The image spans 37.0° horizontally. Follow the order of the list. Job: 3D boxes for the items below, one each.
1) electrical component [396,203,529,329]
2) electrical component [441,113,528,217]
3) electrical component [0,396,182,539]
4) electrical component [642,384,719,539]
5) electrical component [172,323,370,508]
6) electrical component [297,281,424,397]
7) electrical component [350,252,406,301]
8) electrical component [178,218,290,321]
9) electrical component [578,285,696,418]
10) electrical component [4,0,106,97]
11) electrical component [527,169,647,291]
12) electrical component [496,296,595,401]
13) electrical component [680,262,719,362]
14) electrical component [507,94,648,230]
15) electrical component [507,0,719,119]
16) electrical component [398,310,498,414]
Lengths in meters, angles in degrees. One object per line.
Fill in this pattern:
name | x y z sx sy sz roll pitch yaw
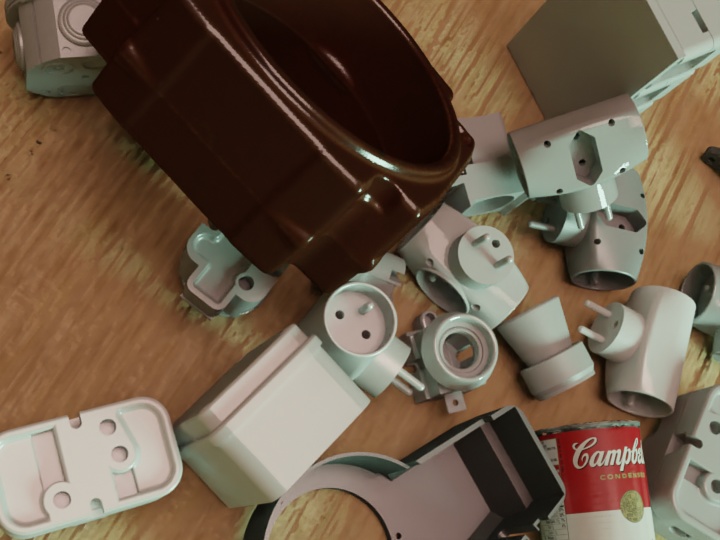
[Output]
electrical component | 0.070 -0.005 0.669 0.077 0.079 0.044 44 69 -4
electrical component | 0.076 -0.068 0.712 0.081 0.042 0.063 -11 77 -22
electrical component | -0.149 0.106 0.575 0.095 0.059 0.053 -13 79 -21
electrical component | 0.217 0.126 0.691 0.054 0.059 0.095 32 67 -7
electrical component | -0.054 0.081 0.585 0.057 0.113 0.078 48 66 -4
electrical component | 0.003 0.048 0.633 0.079 0.077 0.044 37 66 -5
electrical component | 0.000 0.000 0.668 0.046 0.040 0.040 23 68 -16
electrical component | -0.075 -0.005 0.634 0.058 0.057 0.078 38 66 -4
electrical component | 0.178 0.046 0.706 0.079 0.043 0.077 27 66 -16
electrical component | -0.165 -0.137 0.632 0.080 0.080 0.051 -7 82 -20
electrical component | 0.149 -0.032 0.724 0.079 0.043 0.077 11 71 -15
electrical component | 0.120 0.050 0.689 0.045 0.045 0.055 -25 83 -23
electrical component | 0.263 0.042 0.739 0.077 0.044 0.079 16 70 -13
electrical component | 0.140 -0.062 0.678 0.077 0.043 0.079 -18 117 4
electrical component | 0.171 -0.153 0.709 0.062 0.150 0.089 -24 83 -21
electrical component | 0.055 0.053 0.660 0.048 0.055 0.066 -10 77 -21
